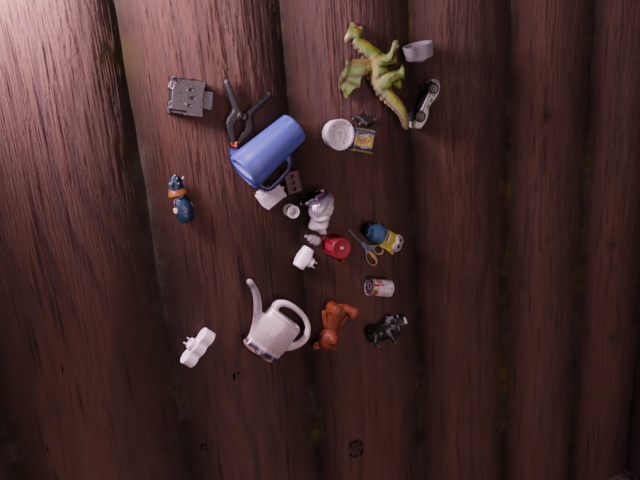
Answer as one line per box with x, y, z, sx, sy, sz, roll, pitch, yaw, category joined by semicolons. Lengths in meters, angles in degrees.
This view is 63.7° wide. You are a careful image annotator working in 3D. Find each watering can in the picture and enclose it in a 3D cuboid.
-0.184;0.297;1.805;0.343;0.105;0.225;41;83;-29;watering can

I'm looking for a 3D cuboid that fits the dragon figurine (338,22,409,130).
0.181;-0.565;1.823;0.243;0.123;0.405;-14;106;-5;dragon figurine

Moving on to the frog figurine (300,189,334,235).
0.005;-0.091;1.801;0.123;0.139;0.157;-26;112;-1;frog figurine
